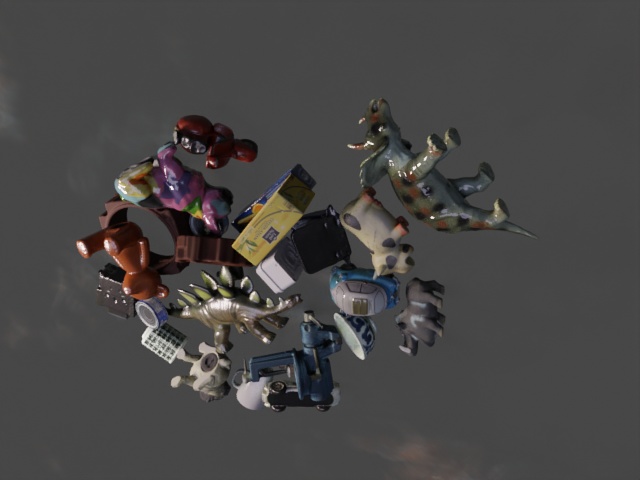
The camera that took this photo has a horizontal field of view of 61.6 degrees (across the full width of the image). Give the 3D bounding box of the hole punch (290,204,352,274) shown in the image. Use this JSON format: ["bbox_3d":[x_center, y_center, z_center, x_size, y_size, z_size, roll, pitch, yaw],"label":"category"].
[{"bbox_3d":[-0.002,-0.003,1.156,0.116,0.092,0.142,-22,109,-5],"label":"hole punch"}]

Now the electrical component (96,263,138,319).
[{"bbox_3d":[-0.516,0.140,1.397,0.115,0.058,0.134,18,121,9],"label":"electrical component"}]

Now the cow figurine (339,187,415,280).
[{"bbox_3d":[0.121,-0.003,1.108,0.195,0.085,0.127,43,115,-12],"label":"cow figurine"}]

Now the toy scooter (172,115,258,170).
[{"bbox_3d":[-0.224,-0.190,1.081,0.184,0.135,0.075,22,121,6],"label":"toy scooter"}]

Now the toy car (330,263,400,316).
[{"bbox_3d":[0.091,0.121,1.175,0.162,0.103,0.109,8,120,15],"label":"toy car"}]

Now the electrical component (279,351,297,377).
[{"bbox_3d":[-0.052,0.314,1.360,0.102,0.045,0.078,-2,145,21],"label":"electrical component"}]

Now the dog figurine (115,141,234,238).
[{"bbox_3d":[-0.293,-0.085,1.127,0.191,0.109,0.219,-36,110,-9],"label":"dog figurine"}]

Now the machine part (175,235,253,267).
[{"bbox_3d":[-0.225,0.027,1.169,0.180,0.179,0.056,3,84,16],"label":"machine part"}]

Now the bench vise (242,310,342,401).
[{"bbox_3d":[-0.065,0.281,1.257,0.241,0.129,0.223,-9,111,-7],"label":"bench vise"}]

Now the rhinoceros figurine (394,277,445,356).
[{"bbox_3d":[0.219,0.174,1.181,0.112,0.073,0.190,7,119,12],"label":"rhinoceros figurine"}]

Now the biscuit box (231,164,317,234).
[{"bbox_3d":[-0.100,-0.078,1.148,0.202,0.059,0.062,-37,102,30],"label":"biscuit box"}]

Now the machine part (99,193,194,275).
[{"bbox_3d":[-0.398,-0.018,1.258,0.201,0.087,0.201,-3,118,18],"label":"machine part"}]

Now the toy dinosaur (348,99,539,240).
[{"bbox_3d":[0.219,-0.090,1.018,0.404,0.131,0.192,45,133,-15],"label":"toy dinosaur"}]

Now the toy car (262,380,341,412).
[{"bbox_3d":[-0.048,0.395,1.373,0.202,0.056,0.073,0,117,-2],"label":"toy car"}]

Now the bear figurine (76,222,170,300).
[{"bbox_3d":[-0.427,0.063,1.189,0.120,0.132,0.195,-1,111,24],"label":"bear figurine"}]

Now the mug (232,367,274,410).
[{"bbox_3d":[-0.173,0.371,1.412,0.110,0.081,0.107,31,112,10],"label":"mug"}]

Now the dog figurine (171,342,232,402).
[{"bbox_3d":[-0.265,0.355,1.396,0.173,0.121,0.190,-3,148,30],"label":"dog figurine"}]

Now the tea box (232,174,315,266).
[{"bbox_3d":[-0.093,-0.039,1.074,0.068,0.098,0.169,39,124,-7],"label":"tea box"}]

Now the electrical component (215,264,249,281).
[{"bbox_3d":[-0.207,0.068,1.283,0.094,0.021,0.063,1,118,16],"label":"electrical component"}]

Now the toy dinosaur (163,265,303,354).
[{"bbox_3d":[-0.239,0.165,1.296,0.472,0.105,0.198,-16,111,33],"label":"toy dinosaur"}]
